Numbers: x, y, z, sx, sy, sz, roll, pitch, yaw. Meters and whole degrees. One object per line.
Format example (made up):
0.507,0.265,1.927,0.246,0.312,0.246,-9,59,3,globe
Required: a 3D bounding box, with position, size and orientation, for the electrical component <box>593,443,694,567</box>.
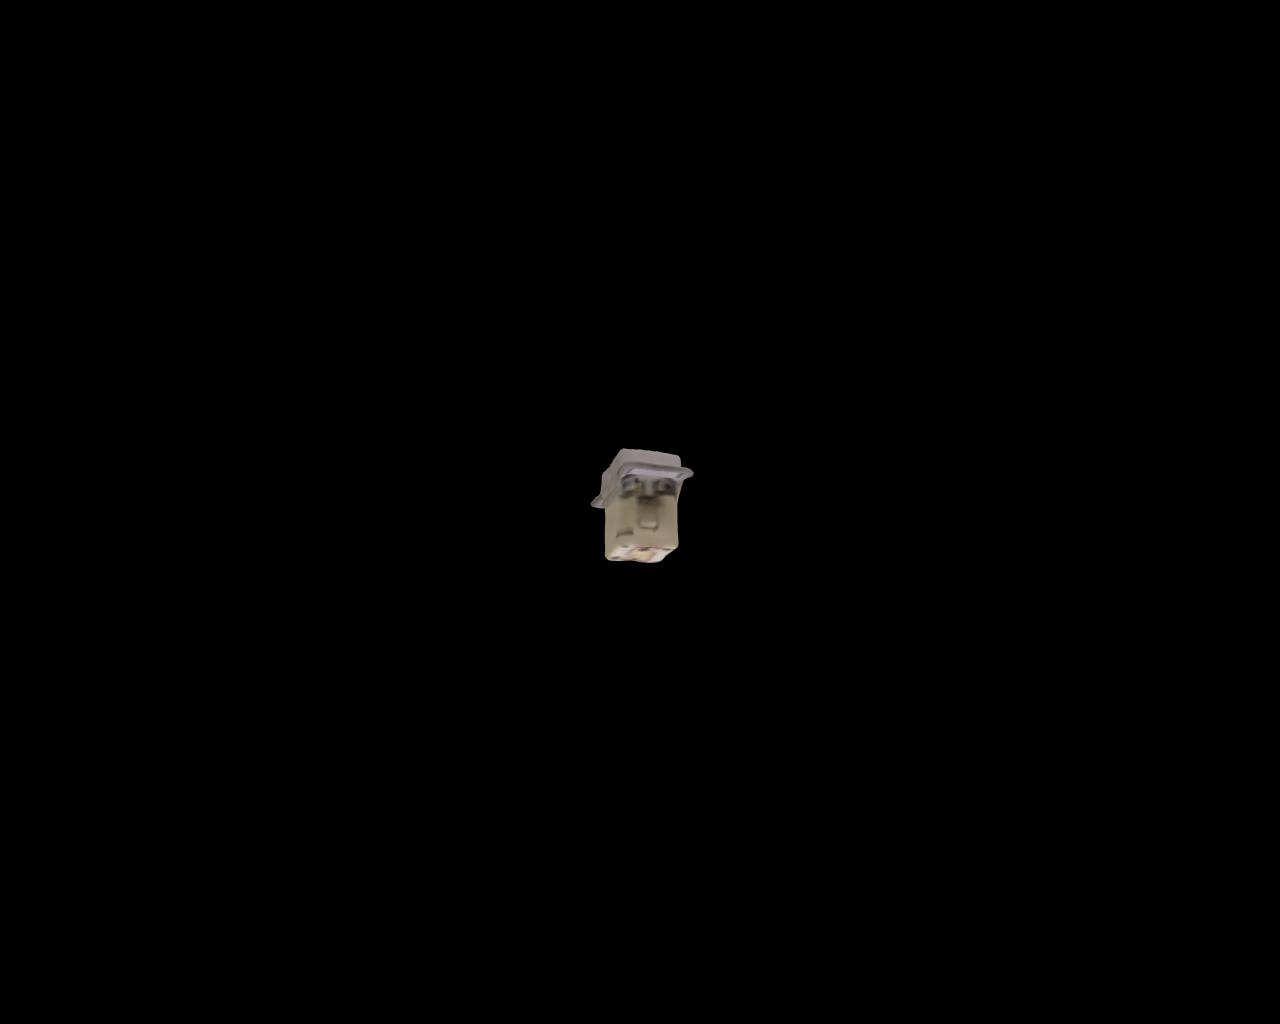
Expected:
0.001,-0.003,0.650,0.042,0.064,0.081,5,-19,-15,electrical component
